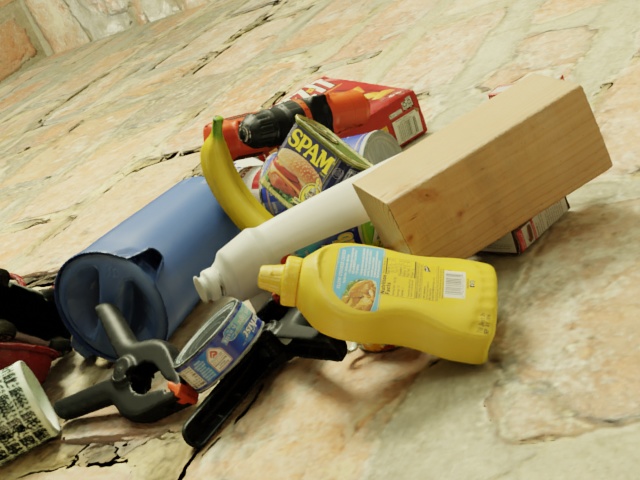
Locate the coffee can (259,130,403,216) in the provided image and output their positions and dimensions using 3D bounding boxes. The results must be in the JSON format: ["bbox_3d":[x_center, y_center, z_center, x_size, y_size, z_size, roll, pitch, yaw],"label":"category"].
[{"bbox_3d":[0.017,-0.062,1.205,0.141,0.103,0.102,-9,25,34],"label":"coffee can"}]

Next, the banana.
[{"bbox_3d":[-0.078,-0.040,1.181,0.037,0.198,0.070,-33,-5,-33],"label":"banana"}]

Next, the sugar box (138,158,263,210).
[{"bbox_3d":[-0.153,-0.055,1.446,0.176,0.048,0.093,-31,22,-15],"label":"sugar box"}]

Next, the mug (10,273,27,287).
[{"bbox_3d":[-0.360,0.095,1.219,0.082,0.117,0.093,-6,-19,26],"label":"mug"}]

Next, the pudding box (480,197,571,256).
[{"bbox_3d":[0.172,-0.024,1.046,0.089,0.039,0.114,-39,24,-32],"label":"pudding box"}]

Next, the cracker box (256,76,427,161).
[{"bbox_3d":[0.013,-0.153,1.448,0.164,0.072,0.214,-33,29,-23],"label":"cracker box"}]

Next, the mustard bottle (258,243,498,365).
[{"bbox_3d":[0.045,0.045,0.867,0.191,0.058,0.096,9,40,2],"label":"mustard bottle"}]

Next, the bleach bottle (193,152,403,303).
[{"bbox_3d":[-0.007,0.001,1.050,0.250,0.103,0.068,-25,62,-20],"label":"bleach bottle"}]

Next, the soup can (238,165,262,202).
[{"bbox_3d":[-0.059,-0.061,1.332,0.102,0.068,0.068,1,32,49],"label":"soup can"}]

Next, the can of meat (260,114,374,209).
[{"bbox_3d":[-0.005,-0.070,1.123,0.102,0.057,0.084,42,107,35],"label":"can of meat"}]

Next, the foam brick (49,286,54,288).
[{"bbox_3d":[-0.277,0.071,1.260,0.078,0.053,0.051,-24,21,0],"label":"foam brick"}]

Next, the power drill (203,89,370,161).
[{"bbox_3d":[-0.059,-0.131,1.273,0.184,0.057,0.188,-16,7,-38],"label":"power drill"}]

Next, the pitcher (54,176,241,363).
[{"bbox_3d":[-0.181,0.028,1.185,0.149,0.145,0.242,0,25,22],"label":"pitcher"}]

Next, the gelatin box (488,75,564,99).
[{"bbox_3d":[0.242,-0.143,1.209,0.089,0.073,0.030,-4,27,43],"label":"gelatin box"}]

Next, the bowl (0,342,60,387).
[{"bbox_3d":[-0.350,0.144,1.095,0.162,0.055,0.162,-3,-15,-1],"label":"bowl"}]

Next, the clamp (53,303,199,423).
[{"bbox_3d":[-0.177,0.118,1.009,0.172,0.039,0.120,0,73,36],"label":"clamp"}]

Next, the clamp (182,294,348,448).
[{"bbox_3d":[-0.050,0.102,0.963,0.164,0.036,0.210,-34,14,8],"label":"clamp"}]

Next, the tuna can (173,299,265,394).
[{"bbox_3d":[-0.090,0.093,0.944,0.086,0.033,0.086,-44,9,9],"label":"tuna can"}]

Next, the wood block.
[{"bbox_3d":[0.148,-0.059,0.976,0.206,0.090,0.091,-32,23,-8],"label":"wood block"}]
